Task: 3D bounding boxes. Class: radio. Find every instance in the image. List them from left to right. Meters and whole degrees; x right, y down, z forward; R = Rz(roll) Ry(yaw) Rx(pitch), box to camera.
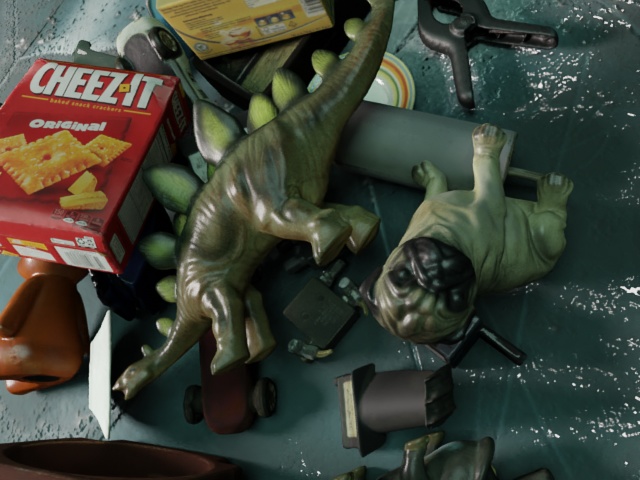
[{"bbox_3d":[-0.041,-0.262,0.658,0.131,0.073,0.229,32,83,24],"label":"radio"}]

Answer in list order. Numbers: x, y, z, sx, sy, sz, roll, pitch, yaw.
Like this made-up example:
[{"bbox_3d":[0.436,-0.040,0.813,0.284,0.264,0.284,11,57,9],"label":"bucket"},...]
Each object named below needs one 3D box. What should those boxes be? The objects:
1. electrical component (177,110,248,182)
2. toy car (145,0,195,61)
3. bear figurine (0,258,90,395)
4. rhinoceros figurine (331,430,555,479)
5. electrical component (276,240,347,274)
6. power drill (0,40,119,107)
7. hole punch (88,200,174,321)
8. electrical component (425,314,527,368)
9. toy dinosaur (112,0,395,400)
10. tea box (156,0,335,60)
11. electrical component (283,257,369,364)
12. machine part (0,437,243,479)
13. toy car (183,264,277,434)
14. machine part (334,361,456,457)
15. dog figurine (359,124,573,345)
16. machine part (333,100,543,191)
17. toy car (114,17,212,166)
[{"bbox_3d":[-0.071,-0.081,0.590,0.134,0.058,0.114,-18,100,11],"label":"electrical component"},{"bbox_3d":[-0.155,-0.321,0.703,0.161,0.109,0.103,-41,46,-8],"label":"toy car"},{"bbox_3d":[-0.325,0.064,0.613,0.132,0.120,0.196,-15,66,16],"label":"bear figurine"},{"bbox_3d":[0.099,0.220,0.447,0.190,0.073,0.112,-21,66,10],"label":"rhinoceros figurine"},{"bbox_3d":[-0.001,-0.002,0.574,0.094,0.021,0.063,-31,41,6],"label":"electrical component"},{"bbox_3d":[-0.301,-0.146,0.665,0.232,0.086,0.207,21,63,14],"label":"power drill"},{"bbox_3d":[-0.200,0.019,0.587,0.092,0.142,0.116,-19,71,-13],"label":"hole punch"},{"bbox_3d":[0.122,0.086,0.488,0.119,0.074,0.048,38,85,22],"label":"electrical component"},{"bbox_3d":[-0.048,-0.046,0.495,0.199,0.105,0.471,41,93,15],"label":"toy dinosaur"},{"bbox_3d":[-0.077,-0.264,0.579,0.170,0.098,0.068,-6,71,16],"label":"tea box"},{"bbox_3d":[0.006,0.074,0.542,0.102,0.045,0.078,-44,66,-1],"label":"electrical component"},{"bbox_3d":[-0.185,0.230,0.463,0.202,0.200,0.087,3,75,19],"label":"machine part"},{"bbox_3d":[-0.098,0.097,0.564,0.089,0.053,0.202,-11,73,9],"label":"toy car"},{"bbox_3d":[0.061,0.145,0.476,0.139,0.039,0.084,-32,52,47],"label":"machine part"},{"bbox_3d":[0.128,0.027,0.439,0.172,0.121,0.190,32,55,-9],"label":"dog figurine"},{"bbox_3d":[0.103,-0.089,0.541,0.243,0.079,0.079,15,77,15],"label":"machine part"},{"bbox_3d":[-0.175,-0.170,0.649,0.073,0.056,0.201,-30,93,20],"label":"toy car"}]
